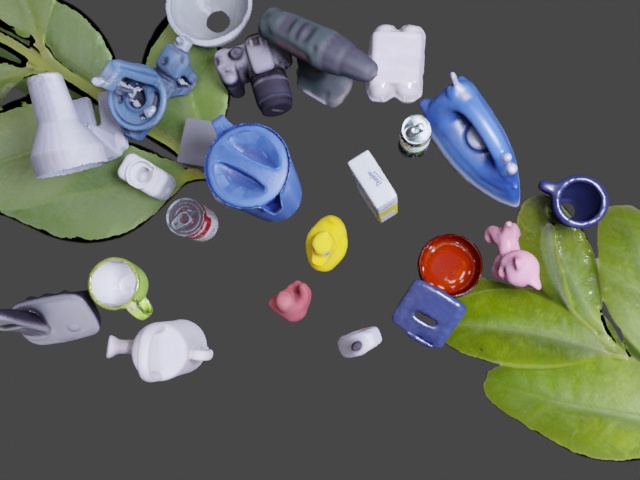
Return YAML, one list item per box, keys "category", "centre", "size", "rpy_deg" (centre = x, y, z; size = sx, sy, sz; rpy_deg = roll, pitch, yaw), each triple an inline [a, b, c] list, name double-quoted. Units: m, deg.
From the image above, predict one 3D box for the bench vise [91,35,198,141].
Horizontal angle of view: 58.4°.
- category: "bench vise"
  centre: [-0.321, -0.295, 1.026]
  size: [0.121, 0.220, 0.207]
  rpy_deg: [20, 86, 7]

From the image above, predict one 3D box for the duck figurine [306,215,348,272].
- category: "duck figurine"
  centre: [0.009, 0.004, 1.033]
  size: [0.077, 0.086, 0.105]
  rpy_deg: [17, 86, 7]

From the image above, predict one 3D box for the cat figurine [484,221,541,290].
- category: "cat figurine"
  centre: [0.334, 0.028, 0.986]
  size: [0.067, 0.118, 0.128]
  rpy_deg: [-12, 83, 4]

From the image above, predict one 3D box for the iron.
- category: "iron"
  centre: [0.286, -0.176, 1.000]
  size: [0.118, 0.141, 0.258]
  rpy_deg: [-34, 82, 1]

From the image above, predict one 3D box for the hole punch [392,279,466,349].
- category: "hole punch"
  centre: [0.189, 0.131, 1.001]
  size: [0.108, 0.091, 0.101]
  rpy_deg: [30, 87, 8]

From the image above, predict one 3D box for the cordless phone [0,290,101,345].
- category: "cordless phone"
  centre: [-0.490, 0.138, 1.011]
  size: [0.147, 0.185, 0.094]
  rpy_deg: [-14, 83, 4]

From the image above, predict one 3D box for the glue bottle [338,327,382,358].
- category: "glue bottle"
  centre: [0.065, 0.174, 0.965]
  size: [0.078, 0.173, 0.037]
  rpy_deg: [-23, 82, 3]

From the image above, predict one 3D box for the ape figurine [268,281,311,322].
- category: "ape figurine"
  centre: [-0.055, 0.110, 1.024]
  size: [0.077, 0.092, 0.076]
  rpy_deg: [-5, 83, 5]

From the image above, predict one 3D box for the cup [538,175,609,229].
- category: "cup"
  centre: [0.427, -0.066, 0.999]
  size: [0.117, 0.095, 0.092]
  rpy_deg: [27, 87, 7]

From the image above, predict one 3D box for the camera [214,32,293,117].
- category: "camera"
  centre: [-0.114, -0.303, 1.069]
  size: [0.143, 0.101, 0.137]
  rpy_deg: [-17, 83, 3]

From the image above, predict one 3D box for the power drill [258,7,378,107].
- category: "power drill"
  centre: [0.004, -0.313, 1.005]
  size: [0.229, 0.208, 0.076]
  rpy_deg: [32, 87, 8]

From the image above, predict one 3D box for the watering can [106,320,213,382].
- category: "watering can"
  centre: [-0.277, 0.192, 0.982]
  size: [0.173, 0.194, 0.101]
  rpy_deg: [-17, 82, 3]

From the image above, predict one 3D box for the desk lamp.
- category: "desk lamp"
  centre: [-0.439, -0.197, 1.029]
  size: [0.118, 0.213, 0.203]
  rpy_deg: [-14, 83, 4]

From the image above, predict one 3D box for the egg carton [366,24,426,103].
- category: "egg carton"
  centre: [0.140, -0.327, 1.065]
  size: [0.107, 0.069, 0.150]
  rpy_deg: [3, 84, 5]

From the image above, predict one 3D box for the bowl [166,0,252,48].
- category: "bowl"
  centre: [-0.206, -0.440, 1.105]
  size: [0.167, 0.075, 0.167]
  rpy_deg: [-1, 84, 5]
